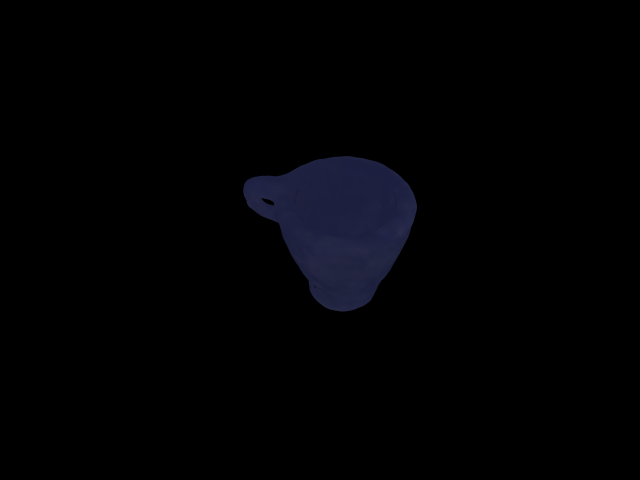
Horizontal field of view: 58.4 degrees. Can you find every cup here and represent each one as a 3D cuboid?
[{"bbox_3d":[0.004,0.001,0.400,0.117,0.095,0.092,13,47,13],"label":"cup"}]
